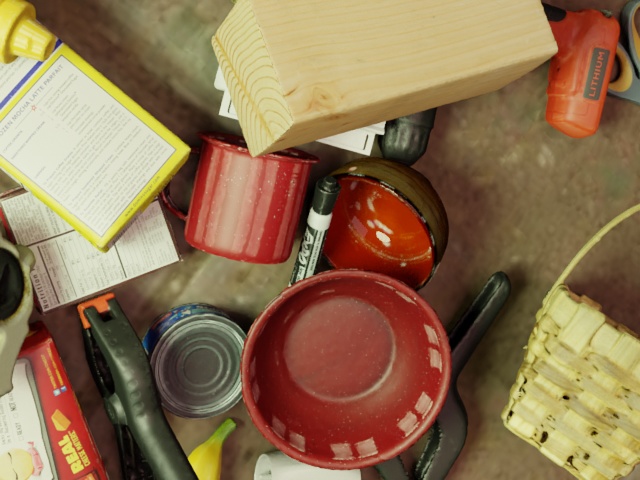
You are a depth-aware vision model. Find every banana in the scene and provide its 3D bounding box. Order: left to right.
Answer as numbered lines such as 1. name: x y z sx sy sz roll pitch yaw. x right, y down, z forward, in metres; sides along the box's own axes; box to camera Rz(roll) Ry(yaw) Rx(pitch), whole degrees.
1. banana: -0.078 0.245 0.850 0.069 0.037 0.198 -14 104 -17

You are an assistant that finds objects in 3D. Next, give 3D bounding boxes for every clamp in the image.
1. clamp: -0.140 0.126 0.787 0.039 0.120 0.171 -17 83 -35
2. clamp: 0.069 0.124 0.887 0.164 0.036 0.210 4 100 -13

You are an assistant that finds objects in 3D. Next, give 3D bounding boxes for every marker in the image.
1. marker: -0.005 0.001 0.815 0.020 0.020 0.121 -3 132 -21

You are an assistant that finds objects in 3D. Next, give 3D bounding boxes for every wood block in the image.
1. wood block: 0.044 -0.133 0.731 0.205 0.090 0.091 -18 87 -22

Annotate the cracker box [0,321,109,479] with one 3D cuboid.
1. cracker box: -0.264 0.174 0.749 0.213 0.072 0.164 -22 105 -16

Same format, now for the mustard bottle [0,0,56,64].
1. mustard bottle: -0.253 -0.158 0.659 0.191 0.058 0.096 25 115 1

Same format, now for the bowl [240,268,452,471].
1. bowl: 0.018 0.093 0.826 0.162 0.055 0.162 -1 104 -5

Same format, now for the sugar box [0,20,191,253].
1. sugar box: -0.185 -0.081 0.724 0.176 0.048 0.093 40 80 -2

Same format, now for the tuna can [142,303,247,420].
1. tuna can: -0.094 0.094 0.820 0.086 0.034 0.086 -4 100 -21

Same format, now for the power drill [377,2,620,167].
1. power drill: 0.142 -0.136 0.861 0.187 0.057 0.184 10 97 -23

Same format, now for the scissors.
1. scissors: 0.286 -0.110 0.945 0.096 0.016 0.202 -20 105 -16

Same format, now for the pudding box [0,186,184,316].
1. pudding box: -0.167 -0.007 0.773 0.113 0.039 0.090 -21 104 -16

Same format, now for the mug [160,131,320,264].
1. mug: -0.065 -0.034 0.789 0.117 0.093 0.081 14 100 8

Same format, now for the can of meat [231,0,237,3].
1. can of meat: -0.005 -0.203 0.794 0.102 0.058 0.084 17 90 -24
